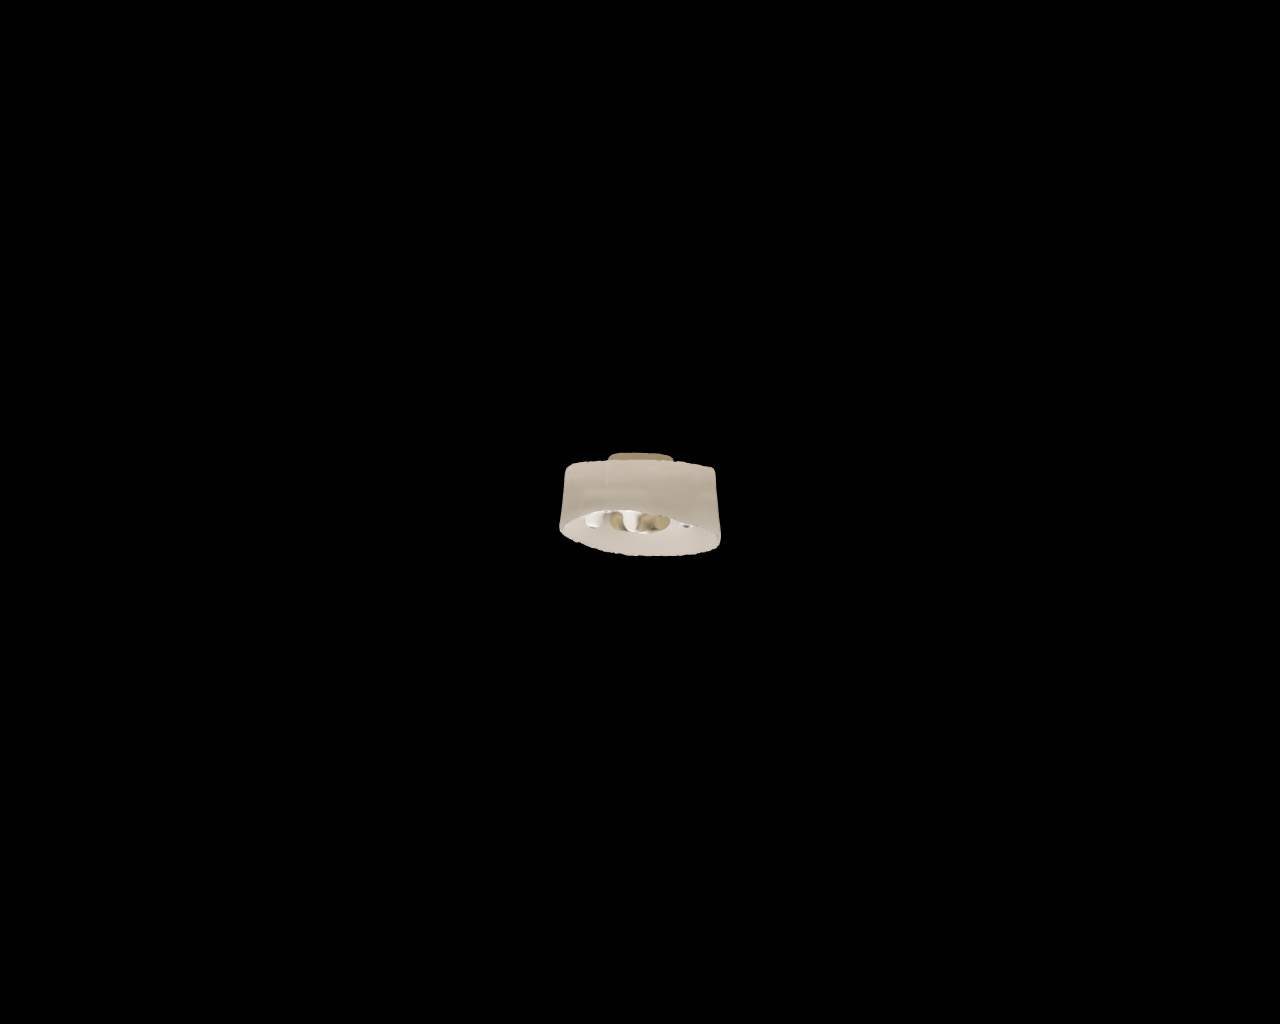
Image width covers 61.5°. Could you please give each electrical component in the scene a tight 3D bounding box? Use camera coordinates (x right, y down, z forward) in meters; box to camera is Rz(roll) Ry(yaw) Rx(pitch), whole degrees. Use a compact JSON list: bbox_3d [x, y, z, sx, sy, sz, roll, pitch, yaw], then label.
[{"bbox_3d":[0.001,-0.003,0.650,0.099,0.064,0.099,0,-3,0],"label":"electrical component"}]
